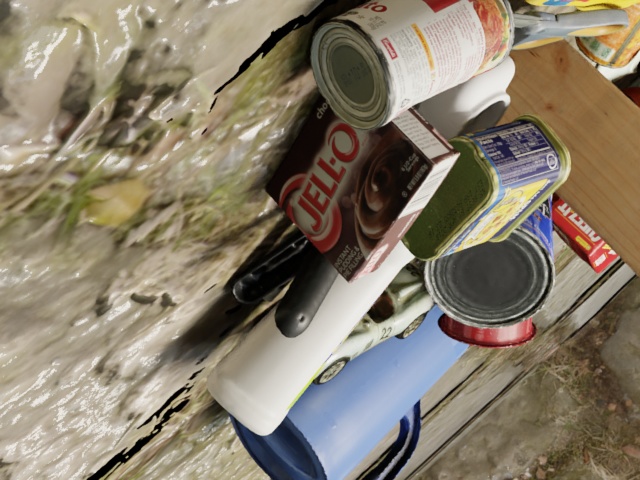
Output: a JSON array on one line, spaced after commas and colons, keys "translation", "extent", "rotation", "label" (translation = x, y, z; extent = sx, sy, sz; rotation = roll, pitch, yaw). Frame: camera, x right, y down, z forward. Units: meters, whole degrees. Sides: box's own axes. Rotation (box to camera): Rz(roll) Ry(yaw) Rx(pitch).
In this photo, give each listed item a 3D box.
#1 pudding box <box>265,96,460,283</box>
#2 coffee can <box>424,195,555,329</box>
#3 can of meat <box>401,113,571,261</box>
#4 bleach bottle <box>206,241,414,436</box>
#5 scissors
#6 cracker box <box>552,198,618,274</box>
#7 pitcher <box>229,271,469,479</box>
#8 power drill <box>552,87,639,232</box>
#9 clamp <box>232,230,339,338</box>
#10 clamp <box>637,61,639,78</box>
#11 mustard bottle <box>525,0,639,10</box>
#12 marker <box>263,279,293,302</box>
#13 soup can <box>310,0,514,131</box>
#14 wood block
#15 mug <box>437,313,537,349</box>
[{"translation": [0.025, -0.042, 0.685], "extent": [0.039, 0.090, 0.114], "rotation": [-21, 152, -50], "label": "pudding box"}, {"translation": [0.143, -0.008, 0.892], "extent": [0.103, 0.102, 0.140], "rotation": [-53, -170, 32], "label": "coffee can"}, {"translation": [0.107, -0.034, 0.730], "extent": [0.083, 0.057, 0.102], "rotation": [-18, 157, -42], "label": "can of meat"}, {"translation": [0.019, 0.034, 0.832], "extent": [0.251, 0.068, 0.102], "rotation": [-49, 179, 9], "label": "bleach bottle"}, {"translation": [0.138, -0.147, 0.743], "extent": [0.201, 0.016, 0.096], "rotation": [-11, -178, -41], "label": "scissors"}, {"translation": [0.335, -0.071, 1.106], "extent": [0.214, 0.072, 0.164], "rotation": [-46, 161, 7], "label": "cracker box"}, {"translation": [0.042, 0.144, 1.053], "extent": [0.242, 0.145, 0.149], "rotation": [-37, 147, -31], "label": "pitcher"}, {"translation": [0.266, -0.081, 1.140], "extent": [0.184, 0.057, 0.188], "rotation": [-18, 151, -48], "label": "power drill"}, {"translation": [0.004, -0.004, 0.780], "extent": [0.171, 0.039, 0.120], "rotation": [-48, -152, -16], "label": "clamp"}, {"translation": [0.324, -0.232, 0.883], "extent": [0.164, 0.036, 0.210], "rotation": [-55, 170, -50], "label": "clamp"}, {"translation": [0.178, -0.191, 0.701], "extent": [0.096, 0.058, 0.191], "rotation": [-28, 171, 36], "label": "mustard bottle"}, {"translation": [-0.005, 0.001, 0.835], "extent": [0.121, 0.020, 0.020], "rotation": [-46, 161, 14], "label": "marker"}, {"translation": [0.053, -0.112, 0.617], "extent": [0.102, 0.068, 0.069], "rotation": [-30, 159, -30], "label": "soup can"}, {"translation": [0.225, -0.067, 0.847], "extent": [0.090, 0.206, 0.090], "rotation": [-47, 161, 17], "label": "wood block"}, {"translation": [0.168, 0.042, 1.002], "extent": [0.117, 0.093, 0.081], "rotation": [-15, 116, -37], "label": "mug"}]
